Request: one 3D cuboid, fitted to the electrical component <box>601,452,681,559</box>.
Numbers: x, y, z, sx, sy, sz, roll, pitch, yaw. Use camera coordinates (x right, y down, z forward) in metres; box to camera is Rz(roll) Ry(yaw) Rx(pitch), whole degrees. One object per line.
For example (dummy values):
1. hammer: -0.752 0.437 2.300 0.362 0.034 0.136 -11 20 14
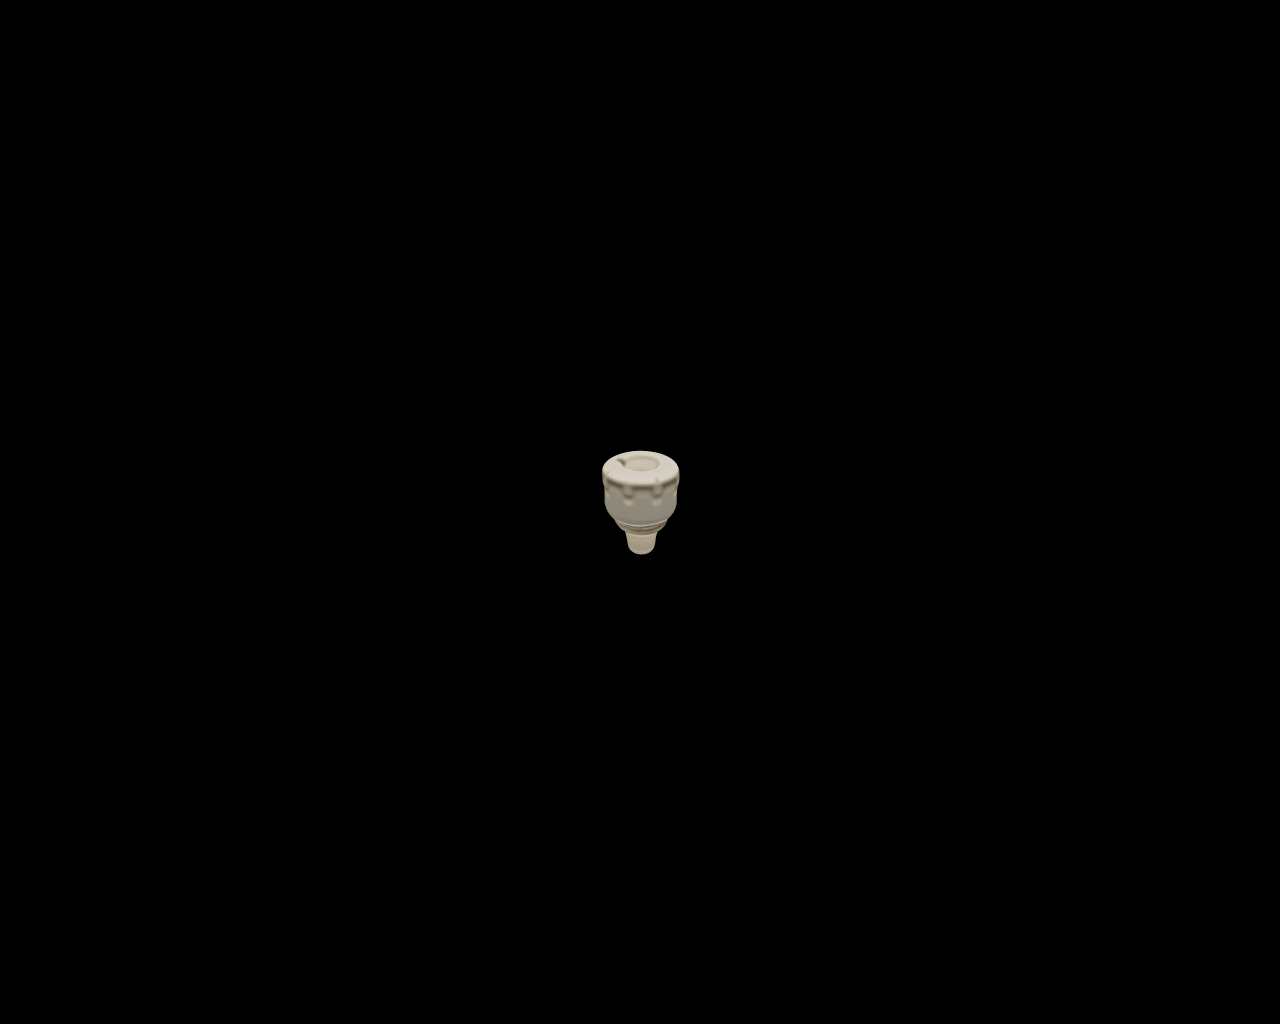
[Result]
1. electrical component: 0.001 -0.003 0.650 0.048 0.062 0.048 0 27 0
